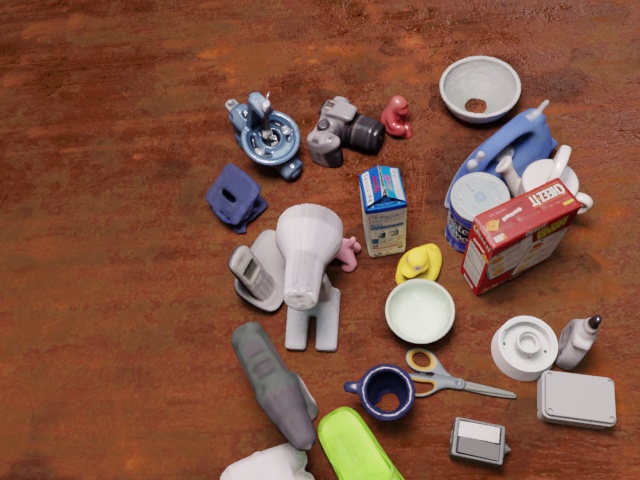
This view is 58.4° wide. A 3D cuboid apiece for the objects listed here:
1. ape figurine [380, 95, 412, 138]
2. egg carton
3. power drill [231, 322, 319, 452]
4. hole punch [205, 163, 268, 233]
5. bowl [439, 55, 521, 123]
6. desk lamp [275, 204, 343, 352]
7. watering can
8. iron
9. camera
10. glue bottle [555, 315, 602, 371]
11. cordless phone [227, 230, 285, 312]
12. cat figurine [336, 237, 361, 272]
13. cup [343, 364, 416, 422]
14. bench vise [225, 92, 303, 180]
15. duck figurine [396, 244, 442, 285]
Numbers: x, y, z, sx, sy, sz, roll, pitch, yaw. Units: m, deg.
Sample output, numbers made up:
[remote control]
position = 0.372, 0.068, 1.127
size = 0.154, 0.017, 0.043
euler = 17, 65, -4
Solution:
[ape figurine]
position = 0.166, -0.270, 1.221
size = 0.076, 0.092, 0.078
euler = 24, 69, 18
[egg carton]
position = -0.085, 0.399, 0.934
size = 0.150, 0.069, 0.107
euler = -22, 63, -4
[power drill]
position = -0.061, 0.248, 0.928
size = 0.076, 0.209, 0.229
euler = -32, 64, -9
[hole punch]
position = -0.174, -0.085, 1.173
size = 0.108, 0.091, 0.101
euler = 39, 74, 22
[bowl]
position = 0.340, -0.309, 1.229
size = 0.167, 0.075, 0.167
euler = -3, 64, 6
[desk lamp]
position = -0.017, 0.070, 1.008
size = 0.118, 0.214, 0.203
euler = -1, 64, 7
[watering can]
position = 0.410, -0.099, 1.049
size = 0.172, 0.194, 0.101
euler = 4, 64, 9
[iron]
position = 0.348, -0.167, 1.120
size = 0.258, 0.141, 0.118
euler = -37, 65, -11
[camera]
position = 0.060, -0.228, 1.209
size = 0.136, 0.101, 0.143
euler = 22, 68, 17
[glue bottle]
position = 0.426, 0.156, 0.933
size = 0.037, 0.173, 0.078
euler = 19, 68, 16
[cordless phone]
position = -0.106, 0.037, 1.051
size = 0.094, 0.185, 0.148
euler = 17, 67, 15
[cat figurine]
position = 0.010, 0.004, 1.091
size = 0.127, 0.118, 0.067
euler = 6, 65, 10
[cup]
position = 0.100, 0.263, 0.965
size = 0.117, 0.095, 0.092
euler = 5, 64, 10
[bench vise]
position = -0.134, -0.231, 1.168
size = 0.207, 0.220, 0.121
euler = 24, 69, 18
[duck figurine]
position = 0.185, 0.041, 1.068
size = 0.077, 0.086, 0.105
euler = 39, 74, 22
